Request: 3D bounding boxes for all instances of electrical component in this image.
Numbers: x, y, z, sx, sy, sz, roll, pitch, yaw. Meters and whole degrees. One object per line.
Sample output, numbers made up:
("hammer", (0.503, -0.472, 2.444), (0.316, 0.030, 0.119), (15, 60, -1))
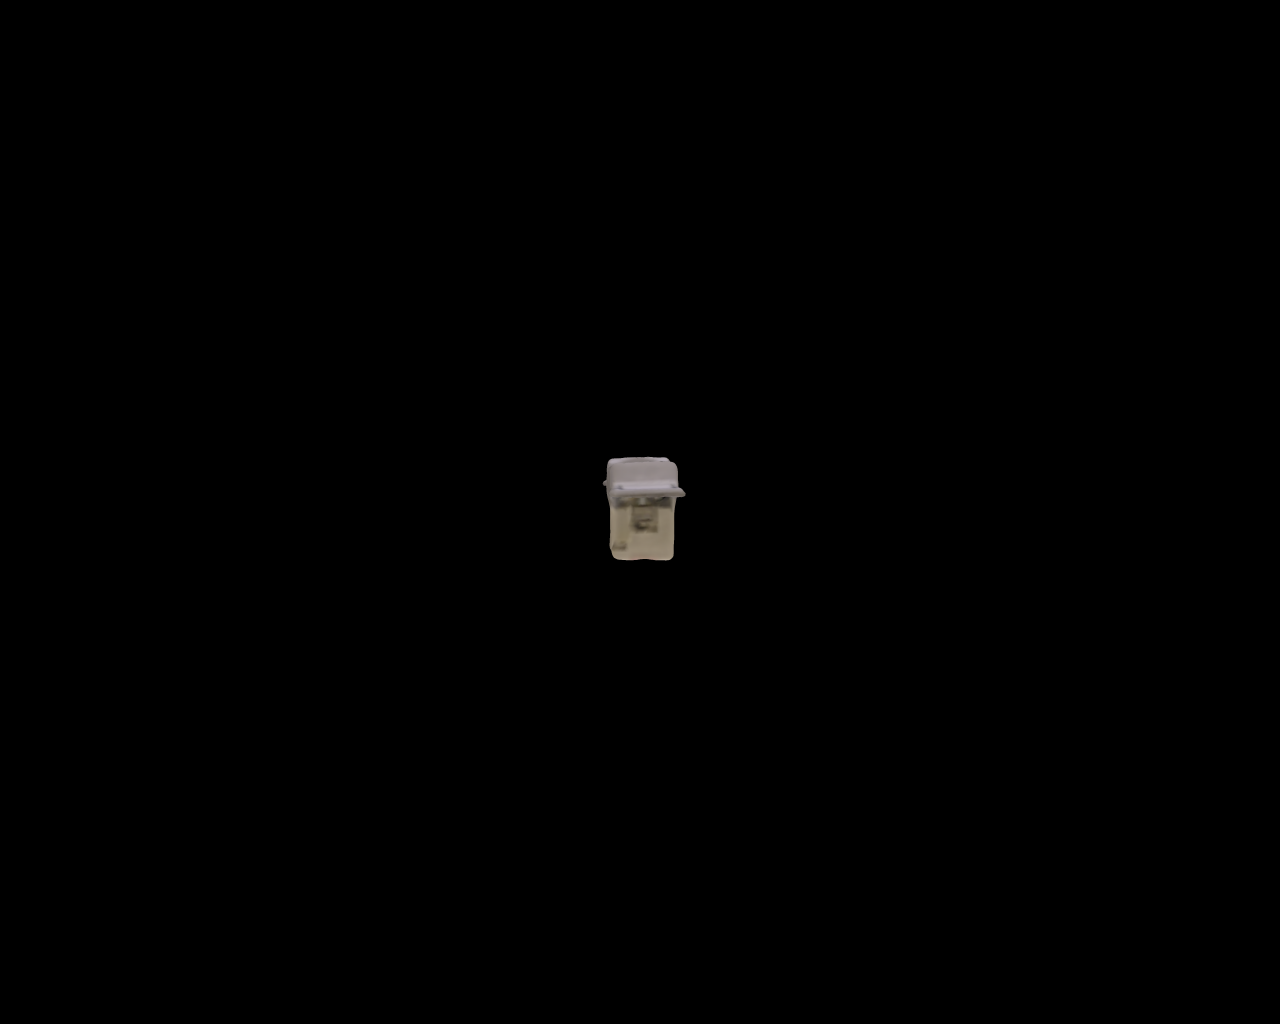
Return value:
("electrical component", (0.001, -0.003, 0.650), (0.042, 0.063, 0.081), (0, 7, -4))
